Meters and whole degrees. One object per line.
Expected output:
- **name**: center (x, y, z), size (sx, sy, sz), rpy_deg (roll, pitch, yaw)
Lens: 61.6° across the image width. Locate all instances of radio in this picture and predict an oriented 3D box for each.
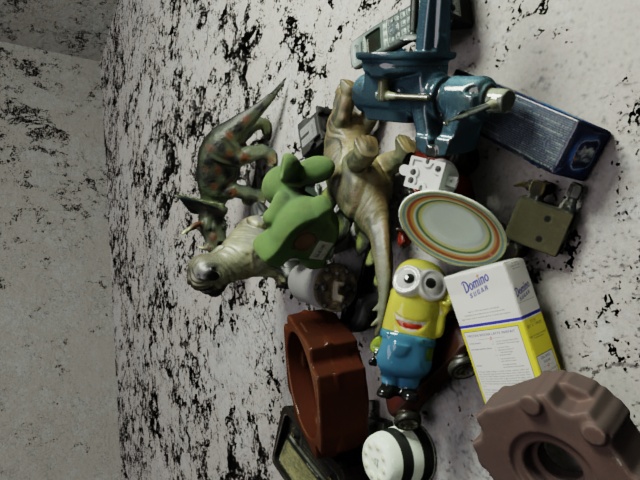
- **radio**: center (0.003, 0.389, 0.932), size (0.230, 0.073, 0.131), rpy_deg (27, 111, 54)

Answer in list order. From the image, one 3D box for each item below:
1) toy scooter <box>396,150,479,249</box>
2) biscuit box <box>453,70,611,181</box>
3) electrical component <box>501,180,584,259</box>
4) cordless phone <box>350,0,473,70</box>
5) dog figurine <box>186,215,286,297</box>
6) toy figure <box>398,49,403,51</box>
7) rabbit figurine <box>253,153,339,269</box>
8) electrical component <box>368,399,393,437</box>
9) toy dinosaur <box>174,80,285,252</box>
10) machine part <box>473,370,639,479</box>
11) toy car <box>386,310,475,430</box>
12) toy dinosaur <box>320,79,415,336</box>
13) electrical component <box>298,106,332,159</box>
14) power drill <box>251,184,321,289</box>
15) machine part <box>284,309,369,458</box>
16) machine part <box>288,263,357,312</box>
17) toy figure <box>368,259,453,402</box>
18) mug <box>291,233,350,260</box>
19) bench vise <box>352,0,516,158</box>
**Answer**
- **toy scooter**: center (0.152, -0.054, 0.714), size (0.135, 0.075, 0.184), rpy_deg (-21, 75, 37)
- **biscuit box**: center (0.229, -0.138, 0.628), size (0.203, 0.059, 0.062), rpy_deg (49, 127, 48)
- **electrical component**: center (0.247, -0.023, 0.612), size (0.078, 0.045, 0.102), rpy_deg (18, 108, 27)
- **cordless phone**: center (0.114, -0.328, 0.765), size (0.184, 0.088, 0.146), rpy_deg (-13, 77, 45)
- **dog figurine**: center (-0.164, 0.018, 0.988), size (0.173, 0.190, 0.121), rpy_deg (44, 129, 49)
- **toy figure**: center (0.121, -0.233, 0.804), size (0.064, 0.057, 0.154), rpy_deg (-32, 56, 27)
- **rabbit figurine**: center (-0.047, -0.061, 0.825), size (0.170, 0.121, 0.159), rpy_deg (61, 141, 40)
- **electrical component**: center (0.091, 0.302, 0.848), size (0.063, 0.021, 0.094), rpy_deg (-11, 77, 56)
- **toy dinosaur**: center (-0.209, -0.171, 1.197), size (0.131, 0.192, 0.404), rpy_deg (39, 121, 49)
- **machine part**: center (0.241, 0.220, 0.537), size (0.180, 0.056, 0.179), rpy_deg (22, 123, 38)
- **toy car**: center (0.152, 0.180, 0.733), size (0.089, 0.053, 0.202), rpy_deg (-94, 28, -49)
- **toy dinosaur**: center (0.064, -0.090, 0.841), size (0.198, 0.105, 0.472), rpy_deg (118, 152, -45)
- **electrical component**: center (-0.012, -0.193, 1.023), size (0.119, 0.048, 0.075), rpy_deg (-27, 64, 52)
- **power drill**: center (-0.071, -0.035, 1.074), size (0.207, 0.086, 0.232), rpy_deg (-47, 51, 40)
- **machine part**: center (0.007, 0.227, 0.877), size (0.201, 0.087, 0.201), rpy_deg (-142, 48, -67)
- **machine part**: center (0.000, 0.076, 0.921), size (0.243, 0.079, 0.079), rpy_deg (180, 92, -74)
- **toy figure**: center (0.114, 0.113, 0.697), size (0.089, 0.082, 0.180), rpy_deg (180, 102, -77)
- **mug**: center (-0.002, -0.003, 0.924), size (0.110, 0.107, 0.080), rpy_deg (-118, 27, -58)
- **bench vise**: center (0.124, -0.221, 0.619), size (0.224, 0.129, 0.240), rpy_deg (29, 124, 56)
